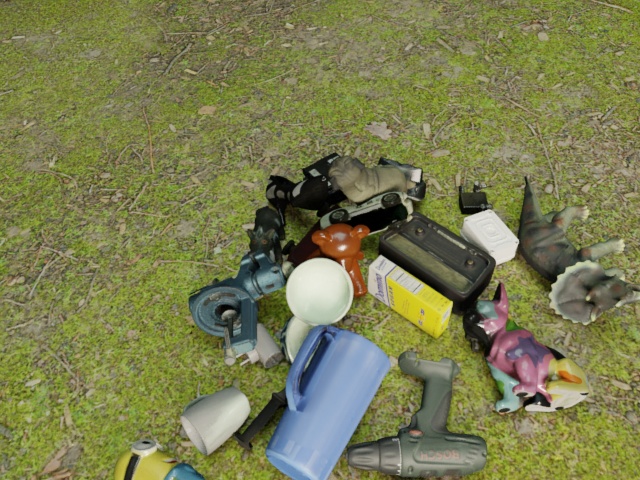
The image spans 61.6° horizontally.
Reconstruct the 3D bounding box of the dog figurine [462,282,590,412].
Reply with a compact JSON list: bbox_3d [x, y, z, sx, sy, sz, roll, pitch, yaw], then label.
[{"bbox_3d":[0.363,0.189,0.973,0.192,0.108,0.219,0,54,-6],"label":"dog figurine"}]

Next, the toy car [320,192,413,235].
[{"bbox_3d":[0.100,-0.045,1.146,0.202,0.073,0.056,-18,29,2],"label":"toy car"}]

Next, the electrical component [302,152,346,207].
[{"bbox_3d":[0.040,-0.154,1.328,0.134,0.058,0.115,-28,56,-21],"label":"electrical component"}]

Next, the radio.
[{"bbox_3d":[0.247,0.042,1.140,0.131,0.073,0.230,-37,58,-26],"label":"radio"}]

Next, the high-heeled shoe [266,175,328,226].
[{"bbox_3d":[-0.052,-0.130,1.214,0.086,0.249,0.145,4,65,-32],"label":"high-heeled shoe"}]

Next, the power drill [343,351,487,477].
[{"bbox_3d":[0.165,0.298,0.920,0.232,0.085,0.207,7,46,6],"label":"power drill"}]

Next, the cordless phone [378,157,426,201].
[{"bbox_3d":[0.163,-0.092,1.270,0.147,0.088,0.184,18,63,16],"label":"cordless phone"}]

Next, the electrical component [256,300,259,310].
[{"bbox_3d":[-0.164,0.128,1.098,0.075,0.047,0.119,13,50,12],"label":"electrical component"}]

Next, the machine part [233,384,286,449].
[{"bbox_3d":[-0.091,0.301,0.936,0.039,0.084,0.139,42,69,4],"label":"machine part"}]

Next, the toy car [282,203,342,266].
[{"bbox_3d":[-0.002,-0.004,1.202,0.089,0.053,0.202,34,56,9],"label":"toy car"}]

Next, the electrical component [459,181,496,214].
[{"bbox_3d":[0.372,-0.096,1.274,0.078,0.045,0.102,5,50,5],"label":"electrical component"}]

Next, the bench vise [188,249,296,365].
[{"bbox_3d":[-0.139,0.126,0.979,0.224,0.128,0.241,-12,34,1],"label":"bench vise"}]

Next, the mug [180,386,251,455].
[{"bbox_3d":[-0.182,0.303,0.937,0.107,0.080,0.110,-28,26,-32],"label":"mug"}]

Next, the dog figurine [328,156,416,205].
[{"bbox_3d":[0.114,-0.130,1.158,0.172,0.190,0.121,-23,73,6],"label":"dog figurine"}]

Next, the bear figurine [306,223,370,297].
[{"bbox_3d":[0.040,0.044,1.046,0.120,0.196,0.132,-9,79,-8],"label":"bear figurine"}]

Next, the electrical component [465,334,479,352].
[{"bbox_3d":[0.318,0.177,1.055,0.063,0.021,0.094,3,49,4],"label":"electrical component"}]

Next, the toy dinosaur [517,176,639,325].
[{"bbox_3d":[0.498,0.022,1.129,0.192,0.131,0.405,-21,45,-16],"label":"toy dinosaur"}]

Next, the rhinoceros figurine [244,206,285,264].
[{"bbox_3d":[-0.117,0.004,1.163,0.073,0.112,0.190,3,41,1],"label":"rhinoceros figurine"}]

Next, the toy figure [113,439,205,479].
[{"bbox_3d":[-0.248,0.389,0.856,0.180,0.082,0.089,27,53,20],"label":"toy figure"}]
